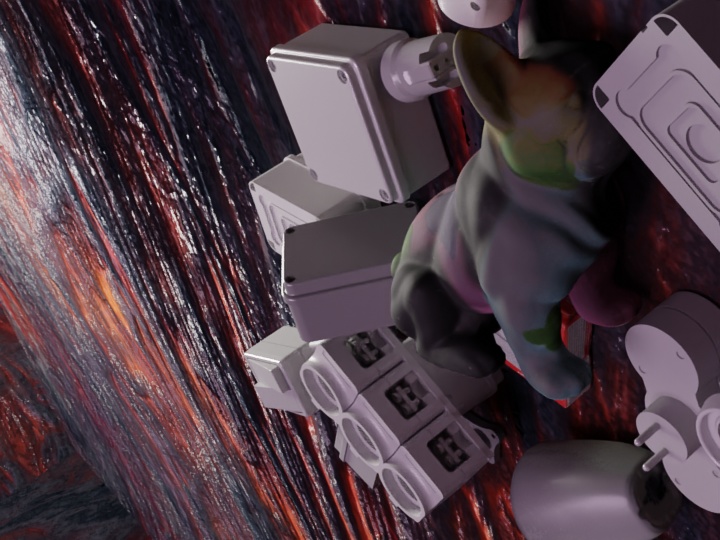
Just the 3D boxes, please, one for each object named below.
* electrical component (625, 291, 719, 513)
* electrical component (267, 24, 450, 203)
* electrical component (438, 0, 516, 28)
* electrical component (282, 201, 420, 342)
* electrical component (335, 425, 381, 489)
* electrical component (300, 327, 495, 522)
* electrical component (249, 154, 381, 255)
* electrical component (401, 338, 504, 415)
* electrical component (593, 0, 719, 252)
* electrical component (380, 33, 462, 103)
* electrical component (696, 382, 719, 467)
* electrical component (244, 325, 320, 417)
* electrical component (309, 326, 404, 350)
[{"bbox_3d":[0.189,0.089,0.634,0.052,0.074,0.138,16,135,56],"label":"electrical component"},{"bbox_3d":[-0.002,-0.112,0.757,0.109,0.056,0.108,22,140,52],"label":"electrical component"},{"bbox_3d":[0.055,-0.183,0.575,0.079,0.044,0.077,45,154,24],"label":"electrical component"},{"bbox_3d":[0.000,0.000,0.809,0.078,0.113,0.057,-95,-9,-51],"label":"electrical component"},{"bbox_3d":[0.023,0.147,1.015,0.057,0.078,0.113,44,154,20],"label":"electrical component"},{"bbox_3d":[0.024,0.118,0.851,0.150,0.062,0.089,50,156,13],"label":"electrical component"},{"bbox_3d":[-0.032,-0.043,0.901,0.113,0.057,0.078,30,146,45],"label":"electrical component"},{"bbox_3d":[0.062,0.090,0.896,0.078,0.057,0.113,52,156,8],"label":"electrical component"},{"bbox_3d":[0.172,-0.069,0.484,0.113,0.057,0.078,52,156,8],"label":"electrical component"},{"bbox_3d":[0.042,-0.128,0.677,0.046,0.040,0.040,-1,121,55],"label":"electrical component"},{"bbox_3d":[0.222,0.081,0.584,0.058,0.057,0.078,28,144,46],"label":"electrical component"},{"bbox_3d":[-0.059,0.095,0.996,0.096,0.061,0.061,4,123,59],"label":"electrical component"},{"bbox_3d":[0.007,0.057,0.956,0.077,0.065,0.047,32,162,-19],"label":"electrical component"}]
